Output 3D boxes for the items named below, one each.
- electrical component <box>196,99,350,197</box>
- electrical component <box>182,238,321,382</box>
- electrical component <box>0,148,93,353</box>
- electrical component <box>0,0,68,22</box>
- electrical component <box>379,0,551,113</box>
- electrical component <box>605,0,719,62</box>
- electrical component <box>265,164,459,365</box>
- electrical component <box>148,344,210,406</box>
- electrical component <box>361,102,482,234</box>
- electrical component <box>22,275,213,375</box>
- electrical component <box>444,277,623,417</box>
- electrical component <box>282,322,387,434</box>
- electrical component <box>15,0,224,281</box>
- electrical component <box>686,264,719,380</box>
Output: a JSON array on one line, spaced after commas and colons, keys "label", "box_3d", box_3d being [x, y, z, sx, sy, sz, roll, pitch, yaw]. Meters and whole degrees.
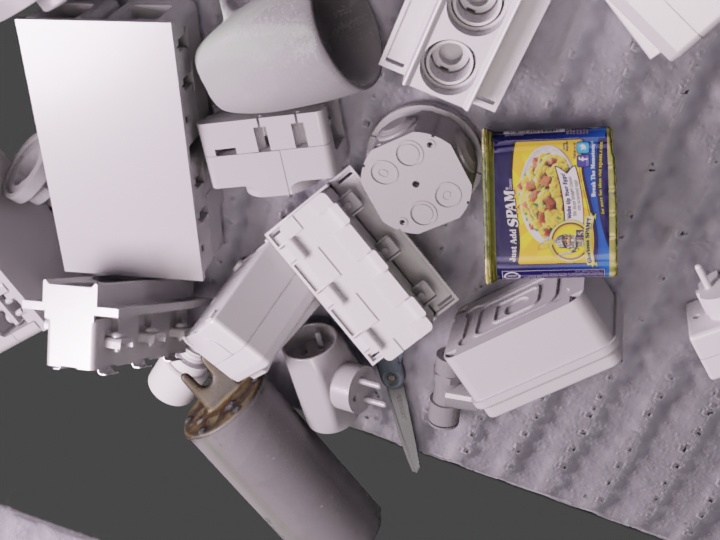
[{"label": "electrical component", "box_3d": [-0.057, -0.086, 0.734, 0.089, 0.050, 0.055, -4, 117, 15]}, {"label": "electrical component", "box_3d": [-0.072, 0.027, 0.782, 0.061, 0.096, 0.062, 40, 149, -11]}, {"label": "electrical component", "box_3d": [-0.280, -0.025, 0.797, 0.062, 0.089, 0.150, -26, 111, 25]}, {"label": "electrical component", "box_3d": [-0.200, -0.198, 0.672, 0.108, 0.108, 0.060, -23, 118, 23]}, {"label": "electrical component", "box_3d": [0.071, -0.167, 0.649, 0.079, 0.063, 0.121, 21, 122, -5]}, {"label": "electrical component", "box_3d": [0.166, -0.176, 0.625, 0.096, 0.061, 0.061, 41, 120, -12]}, {"label": "electrical component", "box_3d": [0.000, 0.000, 0.746, 0.079, 0.063, 0.121, -38, 95, 11]}, {"label": "electrical component", "box_3d": [-0.137, 0.073, 0.850, 0.040, 0.040, 0.078, 32, 121, -6]}, {"label": "electrical component", "box_3d": [0.041, -0.068, 0.722, 0.080, 0.051, 0.080, 6, 120, 10]}, {"label": "electrical component", "box_3d": [-0.172, 0.037, 0.778, 0.079, 0.121, 0.063, 4, 94, 23]}, {"label": "electrical component", "box_3d": [0.124, 0.046, 0.754, 0.113, 0.078, 0.057, -28, 108, 25]}, {"label": "electrical component", "box_3d": [-0.014, 0.085, 0.812, 0.079, 0.044, 0.077, 11, 133, 33]}, {"label": "electrical component", "box_3d": [-0.160, -0.091, 0.749, 0.105, 0.060, 0.186, 4, 120, 11]}, {"label": "electrical component", "box_3d": [0.253, 0.023, 0.729, 0.066, 0.047, 0.076, -24, 112, 24]}]
